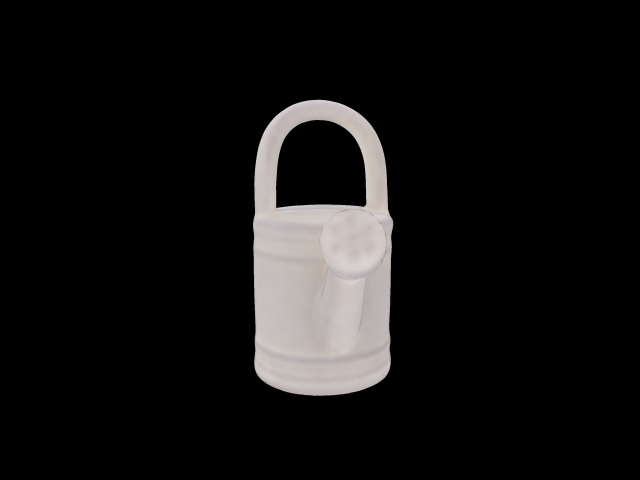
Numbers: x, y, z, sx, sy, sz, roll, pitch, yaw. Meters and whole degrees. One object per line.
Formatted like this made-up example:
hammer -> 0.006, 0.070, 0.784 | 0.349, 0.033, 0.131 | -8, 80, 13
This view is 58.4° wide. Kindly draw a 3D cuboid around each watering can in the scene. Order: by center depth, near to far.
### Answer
watering can -> 0.006, 0.001, 0.401 | 0.101, 0.194, 0.172 | -7, 13, -32
